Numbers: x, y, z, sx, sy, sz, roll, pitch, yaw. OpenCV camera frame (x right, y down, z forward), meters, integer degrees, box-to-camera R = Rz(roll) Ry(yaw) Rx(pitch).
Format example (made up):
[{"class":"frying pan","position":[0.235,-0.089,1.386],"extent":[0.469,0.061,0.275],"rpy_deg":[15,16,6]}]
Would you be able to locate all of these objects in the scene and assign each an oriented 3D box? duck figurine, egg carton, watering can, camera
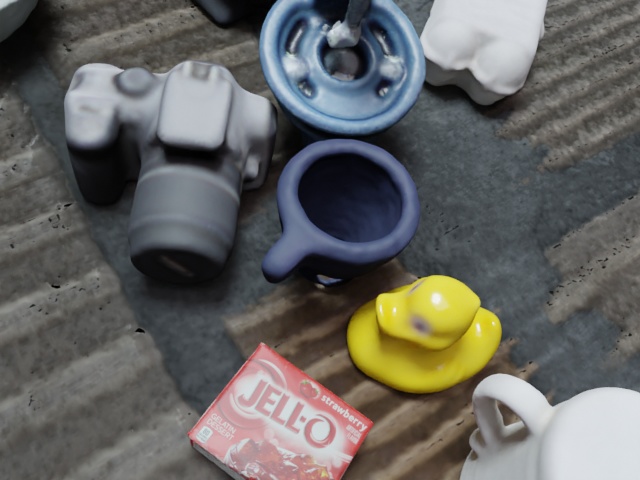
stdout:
[{"class":"duck figurine","position":[0.076,0.054,0.376],"extent":[0.104,0.086,0.077],"rpy_deg":[3,61,-10]},{"class":"egg carton","position":[0.155,-0.200,0.541],"extent":[0.107,0.069,0.150],"rpy_deg":[21,60,1]},{"class":"watering can","position":[0.159,0.131,0.288],"extent":[0.173,0.194,0.101],"rpy_deg":[22,60,1]},{"class":"camera","position":[-0.103,-0.048,0.387],"extent":[0.143,0.101,0.137],"rpy_deg":[6,61,-8]}]

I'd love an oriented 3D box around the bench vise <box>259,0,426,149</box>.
[{"class":"bench vise","position":[0.004,-0.169,0.406],"extent":[0.122,0.219,0.207],"rpy_deg":[-20,67,-21]}]

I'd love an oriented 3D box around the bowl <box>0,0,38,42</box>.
[{"class":"bowl","position":[-0.295,-0.198,0.445],"extent":[0.167,0.074,0.167],"rpy_deg":[5,61,-9]}]

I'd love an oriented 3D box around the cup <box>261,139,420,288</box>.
[{"class":"cup","position":[0.004,0.001,0.385],"extent":[0.091,0.095,0.118],"rpy_deg":[41,62,12]}]

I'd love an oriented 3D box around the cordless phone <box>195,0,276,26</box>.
[{"class":"cordless phone","position":[-0.079,-0.295,0.479],"extent":[0.147,0.185,0.094],"rpy_deg":[41,62,12]}]
